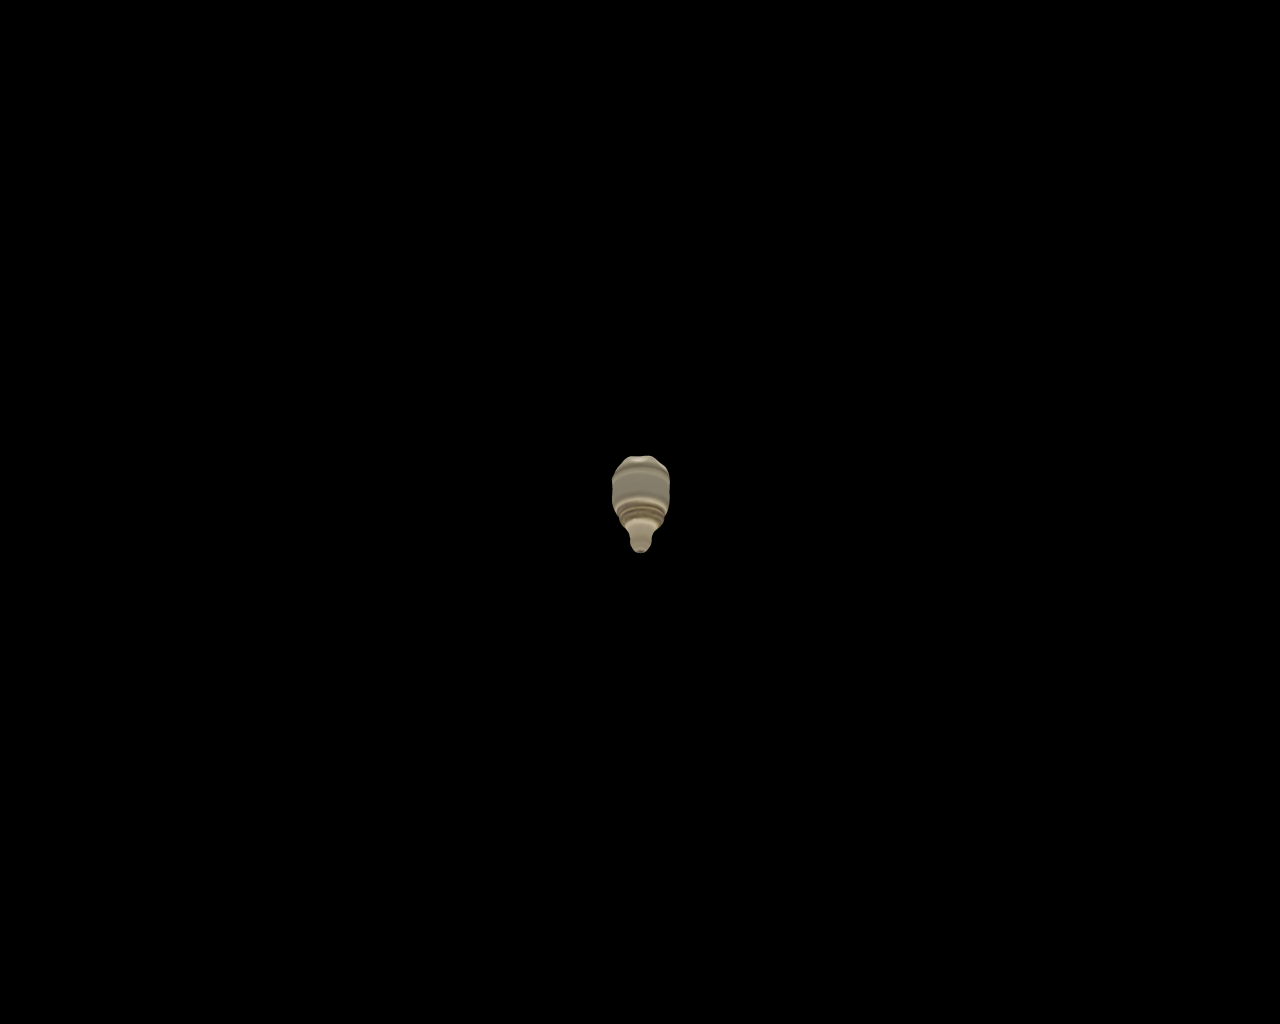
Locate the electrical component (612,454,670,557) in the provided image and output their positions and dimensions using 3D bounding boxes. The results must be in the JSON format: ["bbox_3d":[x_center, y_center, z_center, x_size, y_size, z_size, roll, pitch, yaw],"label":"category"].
[{"bbox_3d":[0.001,-0.003,0.650,0.035,0.061,0.035,0,-29,0],"label":"electrical component"}]
